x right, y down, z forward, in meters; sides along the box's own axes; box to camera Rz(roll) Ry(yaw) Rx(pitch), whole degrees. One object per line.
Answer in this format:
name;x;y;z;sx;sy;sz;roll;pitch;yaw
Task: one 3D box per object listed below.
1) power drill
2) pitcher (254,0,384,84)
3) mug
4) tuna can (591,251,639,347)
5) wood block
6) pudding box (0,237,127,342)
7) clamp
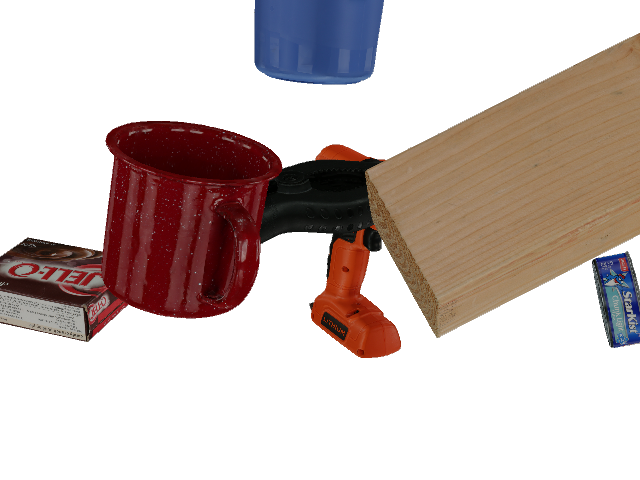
power drill;0.051;0.014;1.031;0.057;0.188;0.185;-6;24;-30
pitcher;0.009;-0.260;0.915;0.145;0.243;0.149;6;17;7
mug;-0.066;-0.006;0.564;0.093;0.081;0.117;-6;28;-37
tuna can;0.275;0.055;0.984;0.034;0.086;0.086;-11;-2;12
wood block;0.139;-0.036;0.635;0.206;0.091;0.090;-27;-19;-3
pudding box;-0.216;0.038;0.872;0.114;0.039;0.090;8;25;18
clamp;-0.031;-0.034;0.803;0.209;0.036;0.165;-11;29;-20
